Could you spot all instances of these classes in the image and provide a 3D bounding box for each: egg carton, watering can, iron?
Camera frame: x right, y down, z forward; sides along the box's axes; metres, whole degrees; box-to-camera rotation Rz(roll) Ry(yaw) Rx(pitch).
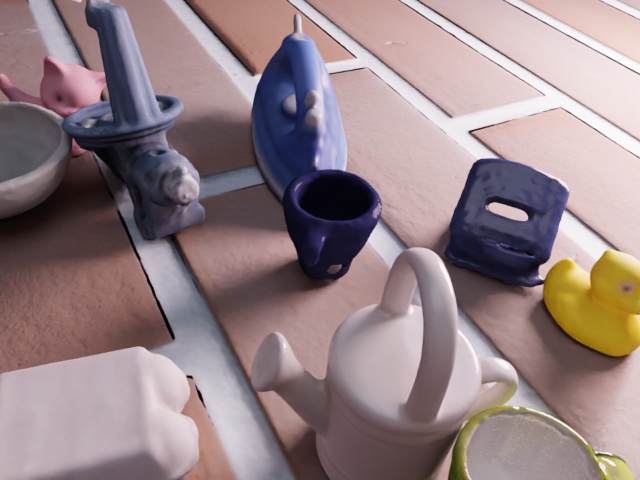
[{"bbox_3d":[-0.163,0.135,0.397,0.150,0.069,0.107,-10,45,-17],"label":"egg carton"},{"bbox_3d":[0.046,0.091,0.379,0.173,0.194,0.100,-15,47,-21],"label":"watering can"},{"bbox_3d":[-0.018,-0.150,0.669,0.119,0.141,0.258,-3,43,-10],"label":"iron"}]

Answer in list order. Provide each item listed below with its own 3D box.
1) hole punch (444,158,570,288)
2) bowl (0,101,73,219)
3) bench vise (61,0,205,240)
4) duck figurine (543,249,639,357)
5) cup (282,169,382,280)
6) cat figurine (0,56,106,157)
[{"bbox_3d":[0.194,-0.020,0.592,0.108,0.091,0.101,19,44,13],"label":"hole punch"},{"bbox_3d":[-0.338,-0.072,0.595,0.167,0.075,0.167,4,43,-3],"label":"bowl"},{"bbox_3d":[-0.171,-0.126,0.566,0.206,0.220,0.122,29,47,23],"label":"bench vise"},{"bbox_3d":[0.265,0.045,0.535,0.078,0.086,0.104,-19,48,-25],"label":"duck figurine"},{"bbox_3d":[0.005,0.002,0.543,0.091,0.095,0.118,14,43,9],"label":"cup"},{"bbox_3d":[-0.310,-0.165,0.667,0.128,0.118,0.067,6,43,0],"label":"cat figurine"}]
